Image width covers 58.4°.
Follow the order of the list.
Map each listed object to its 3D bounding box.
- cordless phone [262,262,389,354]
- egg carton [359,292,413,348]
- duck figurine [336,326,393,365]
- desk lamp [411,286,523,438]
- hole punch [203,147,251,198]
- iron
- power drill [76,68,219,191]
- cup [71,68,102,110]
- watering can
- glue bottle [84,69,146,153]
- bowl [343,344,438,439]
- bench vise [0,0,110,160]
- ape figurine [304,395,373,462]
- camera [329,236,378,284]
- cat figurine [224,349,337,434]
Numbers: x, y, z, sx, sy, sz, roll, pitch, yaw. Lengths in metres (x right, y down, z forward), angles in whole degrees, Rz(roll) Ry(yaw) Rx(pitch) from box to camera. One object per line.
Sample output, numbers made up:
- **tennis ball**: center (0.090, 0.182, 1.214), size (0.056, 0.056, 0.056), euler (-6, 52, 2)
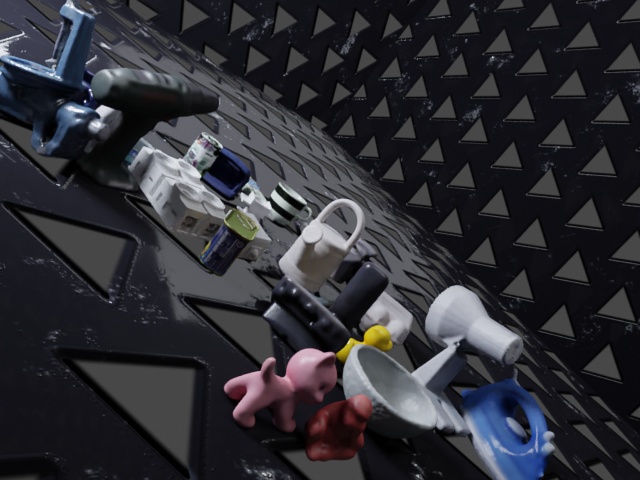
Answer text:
- **cordless phone**: center (0.012, 0.088, 0.909), size (0.147, 0.185, 0.094), euler (41, 14, 8)
- **egg carton**: center (0.140, 0.170, 1.208), size (0.107, 0.069, 0.150), euler (40, 14, 4)
- **duck figurine**: center (0.083, 0.184, 0.994), size (0.105, 0.086, 0.077), euler (26, 19, -42)
- **desk lamp**: center (0.264, 0.219, 1.077), size (0.118, 0.213, 0.202), euler (26, 20, -42)
- **hole punch**: center (-0.211, -0.161, 1.300), size (0.109, 0.091, 0.101), euler (38, 14, -4)
- **iron**: center (0.363, 0.356, 1.055), size (0.119, 0.141, 0.258), euler (33, 16, -22)
- **power drill**: center (-0.291, -0.185, 0.938), size (0.075, 0.208, 0.230), euler (45, 15, 22)
- **cup**: center (-0.426, -0.243, 1.007), size (0.092, 0.095, 0.117), euler (22, 22, -49)
- **watering can**: center (0.012, 0.006, 1.139), size (0.101, 0.194, 0.173), euler (39, 14, -2)
- **glue bottle**: center (-0.343, -0.217, 0.979), size (0.078, 0.173, 0.037), euler (19, 24, -53)
- **bowl**: center (0.092, 0.241, 0.867), size (0.168, 0.074, 0.167), euler (36, 15, -11)
- **bench vise**: center (-0.381, -0.245, 0.876), size (0.207, 0.219, 0.121), euler (37, 14, -7)
- **ape figurine**: center (0.028, 0.229, 0.711), size (0.078, 0.092, 0.076), euler (38, 14, -5)
- **camera**: center (0.093, 0.063, 1.354), size (0.136, 0.100, 0.143), euler (44, 15, 17)
- **cat figurine**: center (-0.032, 0.169, 0.692), size (0.128, 0.117, 0.067), euler (25, 20, -45)
